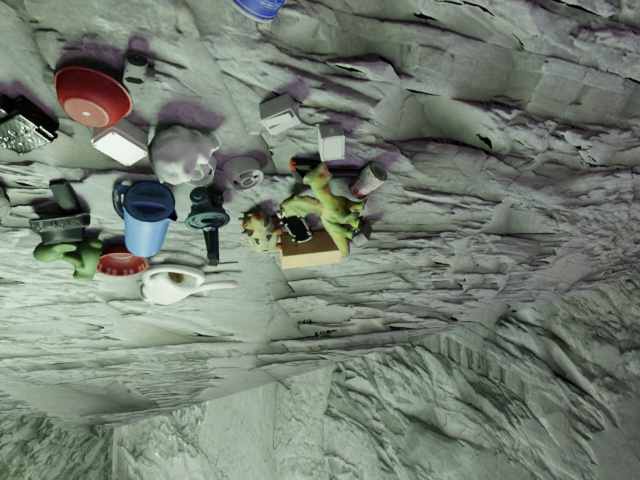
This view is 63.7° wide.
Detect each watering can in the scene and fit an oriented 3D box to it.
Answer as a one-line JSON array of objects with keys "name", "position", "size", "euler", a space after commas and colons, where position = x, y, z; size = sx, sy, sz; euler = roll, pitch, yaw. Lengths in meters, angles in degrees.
[{"name": "watering can", "position": [-0.483, 0.163, 1.827], "size": [0.221, 0.106, 0.345], "euler": [-32, 145, 33]}]

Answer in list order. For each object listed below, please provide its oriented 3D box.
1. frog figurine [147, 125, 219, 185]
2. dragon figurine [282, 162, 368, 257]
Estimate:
[{"name": "frog figurine", "position": [-0.321, -0.207, 1.229], "size": [0.159, 0.139, 0.121], "euler": [-11, 166, 2]}, {"name": "dragon figurine", "position": [0.005, -0.077, 1.536], "size": [0.243, 0.125, 0.401], "euler": [18, 145, 3]}]
